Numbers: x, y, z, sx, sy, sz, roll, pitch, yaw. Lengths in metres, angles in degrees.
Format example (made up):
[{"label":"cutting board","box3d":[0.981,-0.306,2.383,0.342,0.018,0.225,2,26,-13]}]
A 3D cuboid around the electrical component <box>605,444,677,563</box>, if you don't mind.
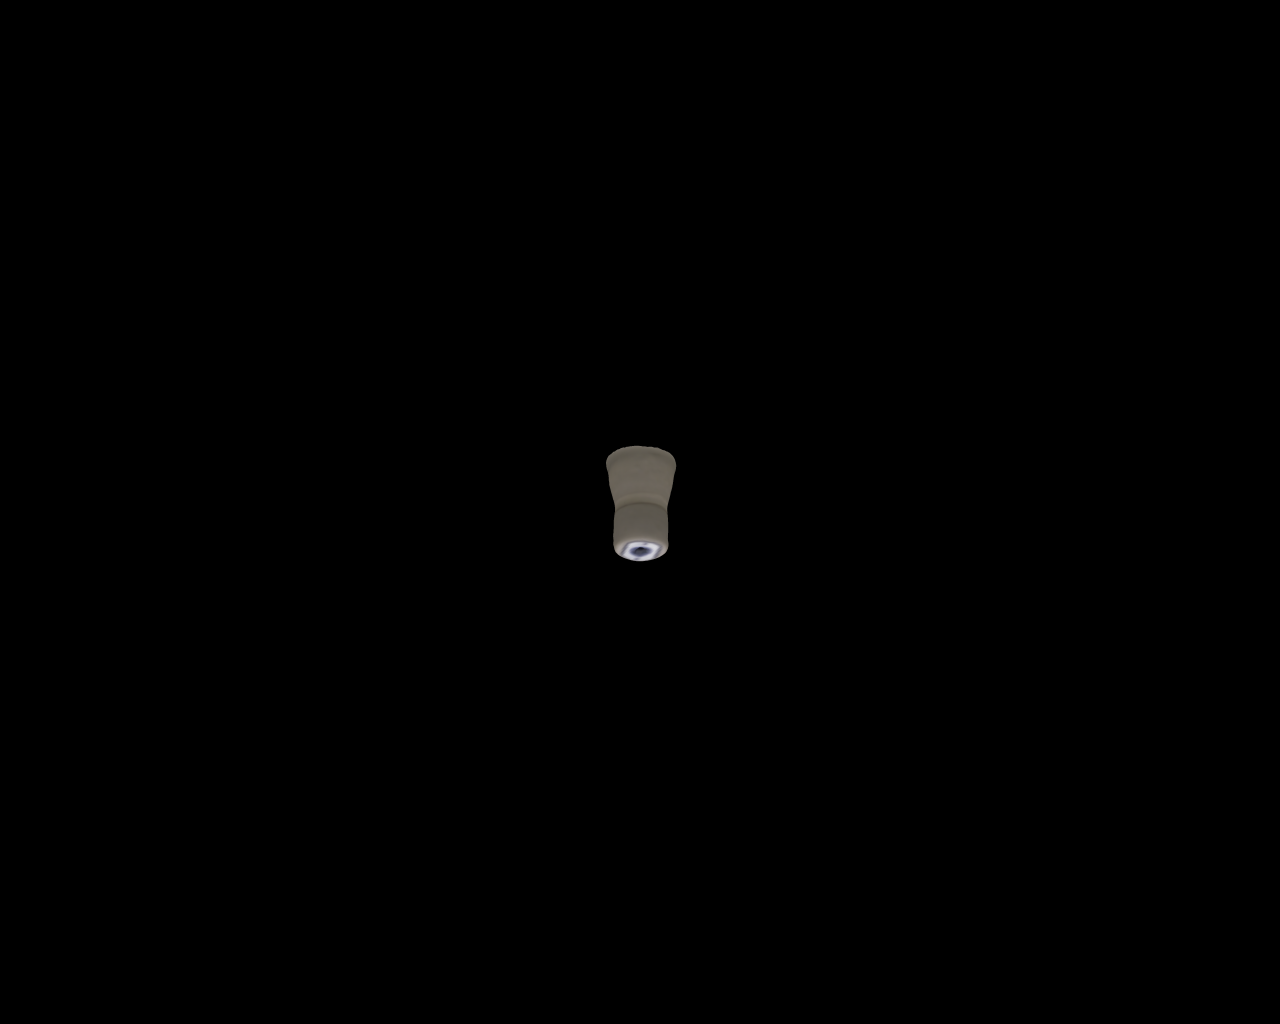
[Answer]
[{"label":"electrical component","box3d":[0.001,-0.003,0.650,0.044,0.065,0.044,0,-28,0]}]
